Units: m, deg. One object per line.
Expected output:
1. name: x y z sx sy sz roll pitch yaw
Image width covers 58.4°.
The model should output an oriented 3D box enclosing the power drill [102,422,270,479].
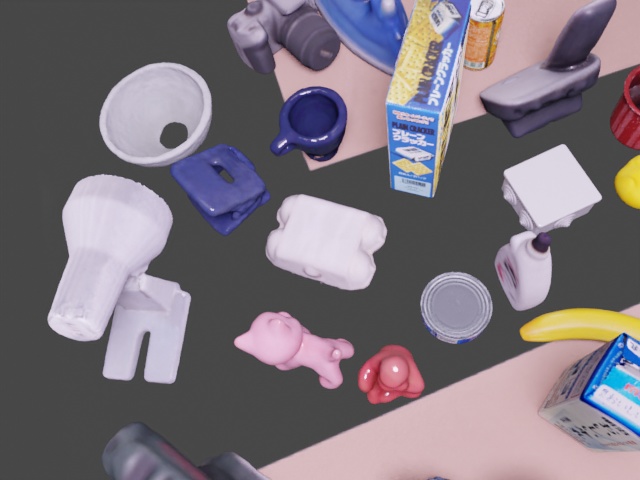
1. power drill: -0.106 0.273 0.587 0.229 0.209 0.076 29 76 17

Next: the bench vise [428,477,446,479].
1. bench vise: 0.171 0.291 0.534 0.207 0.220 0.121 -1 69 8

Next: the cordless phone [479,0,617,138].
1. cordless phone: 0.289 -0.228 0.730 0.147 0.185 0.094 -29 68 -3

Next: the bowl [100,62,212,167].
1. bowl: -0.230 -0.172 0.844 0.167 0.075 0.167 -3 69 7

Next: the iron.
1. iron: 0.067 -0.368 0.839 0.118 0.141 0.258 -29 68 -3

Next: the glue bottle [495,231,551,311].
1. glue bottle: 0.236 0.025 0.649 0.037 0.173 0.078 -22 68 0

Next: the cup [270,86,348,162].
1. cup: -0.013 -0.141 0.790 0.118 0.095 0.091 -40 69 -7

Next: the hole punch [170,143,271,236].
1. hole punch: -0.136 -0.080 0.787 0.101 0.091 0.108 -42 69 -8

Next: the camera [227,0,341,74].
1. camera: -0.047 -0.314 0.857 0.143 0.101 0.136 -39 69 -7

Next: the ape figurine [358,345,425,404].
1. ape figurine: 0.084 0.156 0.666 0.077 0.092 0.076 22 74 16

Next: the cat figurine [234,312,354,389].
1. cat figurine: -0.030 0.124 0.681 0.127 0.118 0.067 15 72 13

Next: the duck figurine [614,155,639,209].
1. duck figurine: 0.427 -0.087 0.711 0.104 0.086 0.077 -18 68 1

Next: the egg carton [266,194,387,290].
1. egg carton: 0.007 0.003 0.747 0.150 0.069 0.107 15 73 14

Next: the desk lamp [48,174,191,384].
1. desk lamp: -0.234 0.055 0.685 0.117 0.214 0.203 1 70 9
